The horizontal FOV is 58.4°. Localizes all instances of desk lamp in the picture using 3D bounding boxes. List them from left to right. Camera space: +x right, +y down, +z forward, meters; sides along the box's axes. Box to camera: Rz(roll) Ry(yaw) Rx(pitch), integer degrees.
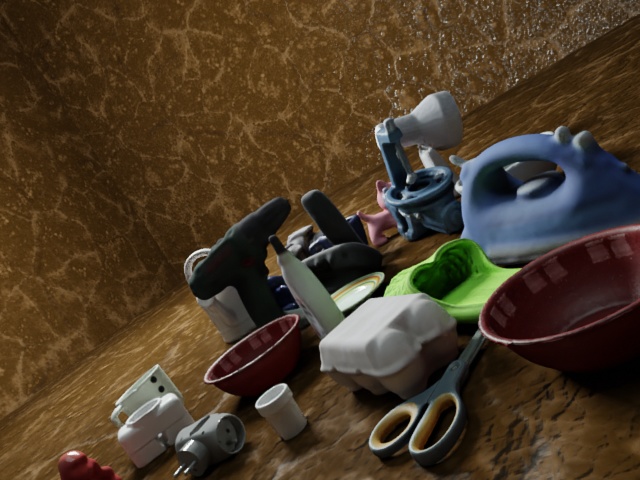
[{"bbox_3d":[0.224,-0.182,1.212,0.203,0.213,0.118,-33,8,-6],"label":"desk lamp"}]

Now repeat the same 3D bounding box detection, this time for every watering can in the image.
[{"bbox_3d":[-0.203,0.107,1.176,0.101,0.194,0.172,-34,8,-13],"label":"watering can"}]

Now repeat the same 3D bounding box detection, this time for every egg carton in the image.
[{"bbox_3d":[0.068,0.107,0.582,0.107,0.069,0.150,-37,9,-29],"label":"egg carton"}]

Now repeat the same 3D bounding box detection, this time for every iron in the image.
[{"bbox_3d":[0.252,-0.062,0.641,0.119,0.141,0.257,-36,9,-26],"label":"iron"}]

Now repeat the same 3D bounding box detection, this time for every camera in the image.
[{"bbox_3d":[-0.014,0.018,1.332,0.136,0.101,0.143,-27,10,33],"label":"camera"}]

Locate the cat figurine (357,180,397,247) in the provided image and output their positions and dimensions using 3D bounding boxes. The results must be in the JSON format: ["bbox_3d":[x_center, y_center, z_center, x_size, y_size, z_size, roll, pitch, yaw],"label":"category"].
[{"bbox_3d":[0.139,-0.068,1.198,0.128,0.118,0.067,-32,8,2],"label":"cat figurine"}]

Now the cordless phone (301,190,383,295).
[{"bbox_3d":[0.009,0.004,1.017,0.147,0.185,0.094,-25,11,41],"label":"cordless phone"}]

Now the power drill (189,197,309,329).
[{"bbox_3d":[-0.100,0.065,0.979,0.229,0.208,0.075,-30,8,13],"label":"power drill"}]

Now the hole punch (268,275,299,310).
[{"bbox_3d":[-0.087,0.103,1.122,0.108,0.091,0.101,-27,10,34],"label":"hole punch"}]

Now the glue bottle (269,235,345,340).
[{"bbox_3d":[-0.021,0.067,0.793,0.037,0.173,0.078,-35,9,-19],"label":"glue bottle"}]

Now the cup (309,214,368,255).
[{"bbox_3d":[0.047,0.019,1.109,0.117,0.095,0.091,-31,8,6],"label":"cup"}]

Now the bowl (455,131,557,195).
[{"bbox_3d":[0.302,-0.096,0.893,0.167,0.075,0.167,-32,8,5],"label":"bowl"}]

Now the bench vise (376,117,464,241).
[{"bbox_3d":[0.142,-0.100,1.011,0.122,0.220,0.207,-38,10,-33],"label":"bench vise"}]

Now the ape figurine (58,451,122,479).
[{"bbox_3d":[-0.282,0.297,0.693,0.076,0.092,0.078,-28,9,27],"label":"ape figurine"}]
